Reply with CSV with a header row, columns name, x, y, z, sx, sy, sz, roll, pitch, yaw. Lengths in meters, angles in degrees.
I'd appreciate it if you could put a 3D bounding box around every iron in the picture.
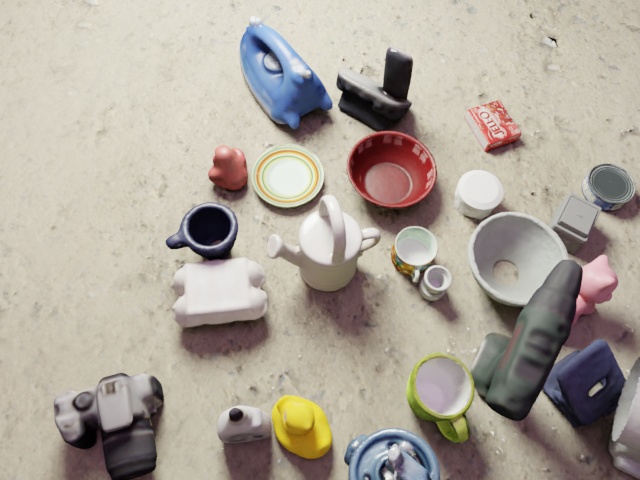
name,x,y,z,sx,sy,sz,roll,pitch,yaw
iron,-0.085,-0.340,1.080,0.119,0.141,0.258,-33,71,-16

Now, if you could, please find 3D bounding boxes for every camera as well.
name,x,y,z,sx,sy,sz,roll,pitch,yaw
camera,-0.292,0.268,0.807,0.143,0.101,0.136,-15,66,-9

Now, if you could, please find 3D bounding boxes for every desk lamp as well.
name,x,y,z,sx,sy,sz,roll,pitch,yaw
desk lamp,0.484,0.263,0.786,0.203,0.213,0.118,25,66,9

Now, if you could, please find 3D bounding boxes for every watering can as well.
name,x,y,z,sx,sy,sz,roll,pitch,yaw
watering can,0.009,0.005,0.894,0.173,0.194,0.100,-30,70,-15

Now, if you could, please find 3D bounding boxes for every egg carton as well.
name,x,y,z,sx,sy,sz,roll,pitch,yaw
egg carton,-0.160,0.084,0.917,0.150,0.069,0.107,-7,65,-6

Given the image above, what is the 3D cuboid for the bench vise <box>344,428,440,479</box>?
name,x,y,z,sx,sy,sz,roll,pitch,yaw
bench vise,0.132,0.317,0.740,0.207,0.220,0.121,22,66,8

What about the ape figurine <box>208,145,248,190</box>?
name,x,y,z,sx,sy,sz,roll,pitch,yaw
ape figurine,-0.163,-0.134,1.007,0.078,0.092,0.076,-28,69,-15

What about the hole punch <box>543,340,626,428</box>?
name,x,y,z,sx,sy,sz,roll,pitch,yaw
hole punch,0.411,0.219,0.871,0.109,0.091,0.101,-32,70,-16

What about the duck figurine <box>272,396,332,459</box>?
name,x,y,z,sx,sy,sz,roll,pitch,yaw
duck figurine,-0.026,0.267,0.830,0.078,0.086,0.104,-40,73,-19

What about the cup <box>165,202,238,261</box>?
name,x,y,z,sx,sy,sz,roll,pitch,yaw
cup,-0.188,0.002,0.940,0.118,0.095,0.091,-21,68,-12

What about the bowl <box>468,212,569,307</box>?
name,x,y,z,sx,sy,sz,roll,pitch,yaw
bowl,0.321,0.042,0.958,0.167,0.075,0.167,1,65,-2

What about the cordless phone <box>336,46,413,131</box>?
name,x,y,z,sx,sy,sz,roll,pitch,yaw
cordless phone,0.104,-0.301,1.047,0.147,0.185,0.094,28,67,10

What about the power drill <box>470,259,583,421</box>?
name,x,y,z,sx,sy,sz,roll,pitch,yaw
power drill,0.292,0.155,0.830,0.075,0.208,0.230,26,66,10

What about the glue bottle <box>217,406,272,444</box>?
name,x,y,z,sx,sy,sz,roll,pitch,yaw
glue bottle,-0.107,0.250,0.785,0.078,0.173,0.037,-4,65,-5

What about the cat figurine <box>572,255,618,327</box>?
name,x,y,z,sx,sy,sz,roll,pitch,yaw
cat figurine,0.424,0.087,0.918,0.128,0.118,0.067,-39,72,-18
